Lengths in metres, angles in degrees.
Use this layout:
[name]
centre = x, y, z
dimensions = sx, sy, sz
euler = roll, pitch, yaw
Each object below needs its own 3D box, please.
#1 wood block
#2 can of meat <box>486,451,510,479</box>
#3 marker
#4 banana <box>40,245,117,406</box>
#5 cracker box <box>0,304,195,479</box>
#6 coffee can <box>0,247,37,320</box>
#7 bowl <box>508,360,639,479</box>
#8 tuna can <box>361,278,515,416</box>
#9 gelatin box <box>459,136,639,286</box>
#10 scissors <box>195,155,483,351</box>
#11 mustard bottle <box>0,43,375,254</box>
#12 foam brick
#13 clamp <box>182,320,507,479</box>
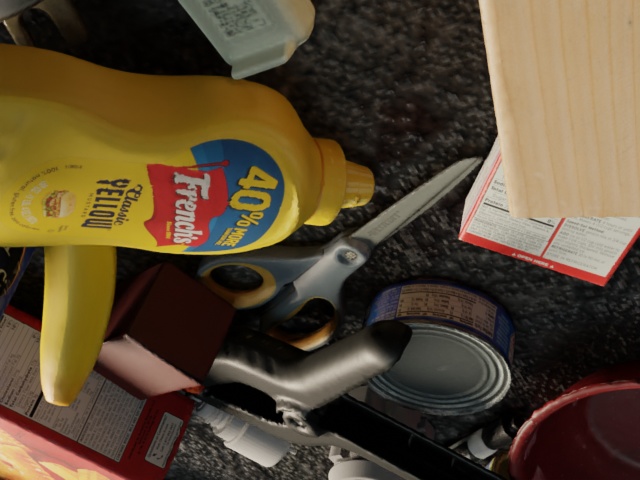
[wood block]
centre = 0.097, -0.109, 0.332
dimensions = 0.091, 0.090, 0.206
euler = 0, 138, 18
[can of meat]
centre = 0.137, 0.189, 0.698
dimensions = 0.102, 0.057, 0.084
euler = 21, 138, -8
[marker]
centre = 0.090, 0.138, 0.681
dimensions = 0.020, 0.020, 0.121
euler = 28, 139, -15
[banana]
centre = -0.132, -0.009, 0.532
dimensions = 0.037, 0.069, 0.198
euler = 23, 134, 39
[cracker box]
centre = -0.210, 0.098, 0.672
dimensions = 0.213, 0.072, 0.164
euler = 31, 150, -19
[coffee can]
centre = -0.204, 0.013, 0.535
dimensions = 0.103, 0.140, 0.103
euler = 9, 141, 8
[bowl]
centre = 0.188, 0.117, 0.583
dimensions = 0.162, 0.055, 0.162
euler = 11, 131, 13
[tuna can]
centre = 0.063, 0.059, 0.585
dimensions = 0.086, 0.033, 0.086
euler = 9, 140, 8
[gelatin box]
centre = 0.110, -0.026, 0.473
dimensions = 0.073, 0.030, 0.089
euler = 17, 139, 0
[scissors]
centre = -0.004, 0.001, 0.552
dimensions = 0.096, 0.016, 0.202
euler = 22, 140, -8
[mustard bottle]
centre = -0.063, -0.032, 0.469
dimensions = 0.191, 0.058, 0.096
euler = 4, 141, -26
[foam brick]
centre = -0.094, 0.052, 0.602
dimensions = 0.053, 0.051, 0.078
euler = 38, 149, -21
[clamp]
centre = 0.005, 0.096, 0.602
dimensions = 0.210, 0.036, 0.164
euler = 0, 138, 45
